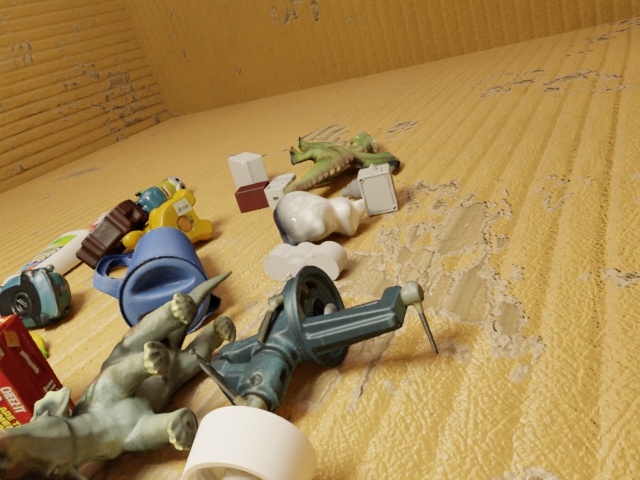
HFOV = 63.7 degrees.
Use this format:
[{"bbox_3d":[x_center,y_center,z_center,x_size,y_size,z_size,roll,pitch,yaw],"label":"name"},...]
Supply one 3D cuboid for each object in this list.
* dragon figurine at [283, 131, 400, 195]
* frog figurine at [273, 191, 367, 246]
[{"bbox_3d":[0.064,-0.180,1.199,0.242,0.120,0.418,-4,26,10],"label":"dragon figurine"},{"bbox_3d":[0.003,-0.046,0.915,0.159,0.122,0.138,-28,3,4],"label":"frog figurine"}]
